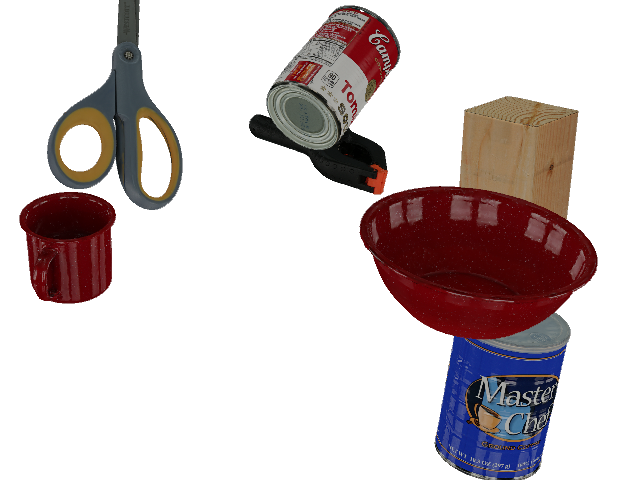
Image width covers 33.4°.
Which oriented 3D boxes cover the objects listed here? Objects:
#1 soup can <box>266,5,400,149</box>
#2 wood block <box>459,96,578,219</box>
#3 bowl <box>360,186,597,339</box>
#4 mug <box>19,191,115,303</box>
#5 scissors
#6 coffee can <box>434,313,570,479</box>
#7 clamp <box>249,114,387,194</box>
[{"bbox_3d":[0.010,-0.129,0.846,0.069,0.068,0.102,0,44,44],"label":"soup can"},{"bbox_3d":[0.208,-0.040,1.147,0.090,0.206,0.090,19,28,37],"label":"wood block"},{"bbox_3d":[0.105,0.021,0.737,0.162,0.055,0.162,4,28,-2],"label":"bowl"},{"bbox_3d":[-0.253,0.016,1.059,0.093,0.081,0.117,9,33,7],"label":"mug"},{"bbox_3d":[-0.146,-0.113,0.709,0.096,0.202,0.016,-9,-15,-28],"label":"scissors"},{"bbox_3d":[0.167,0.136,0.989,0.103,0.140,0.103,6,22,-3],"label":"coffee can"},{"bbox_3d":[0.004,-0.100,1.135,0.120,0.039,0.172,-15,37,-23],"label":"clamp"}]
